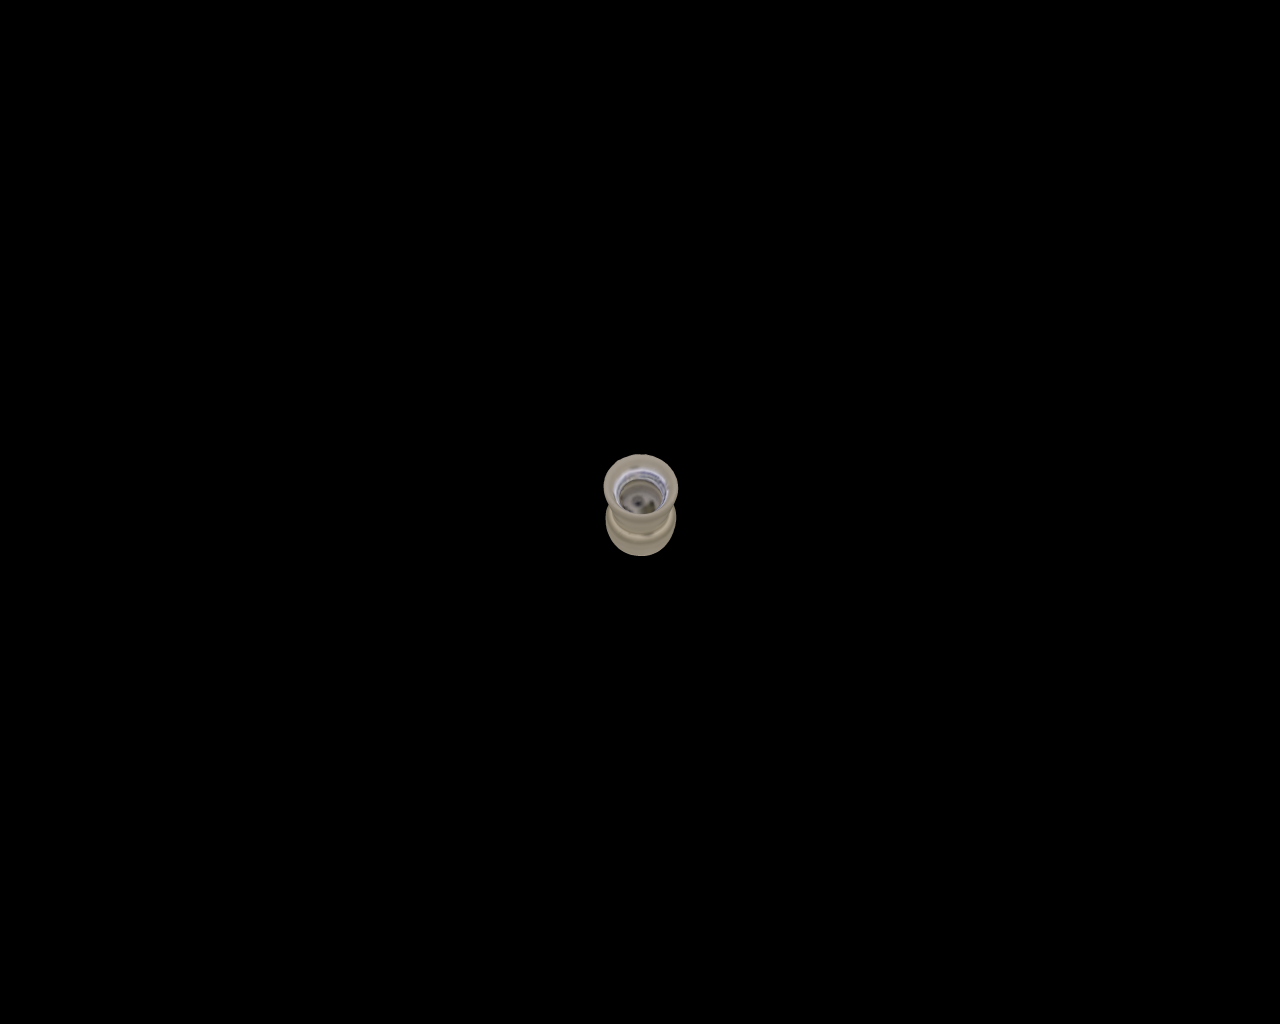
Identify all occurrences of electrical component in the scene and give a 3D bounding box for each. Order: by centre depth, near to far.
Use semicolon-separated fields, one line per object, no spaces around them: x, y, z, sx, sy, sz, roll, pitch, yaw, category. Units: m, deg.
0.001;-0.003;0.650;0.045;0.045;0.055;0;-30;0;electrical component
